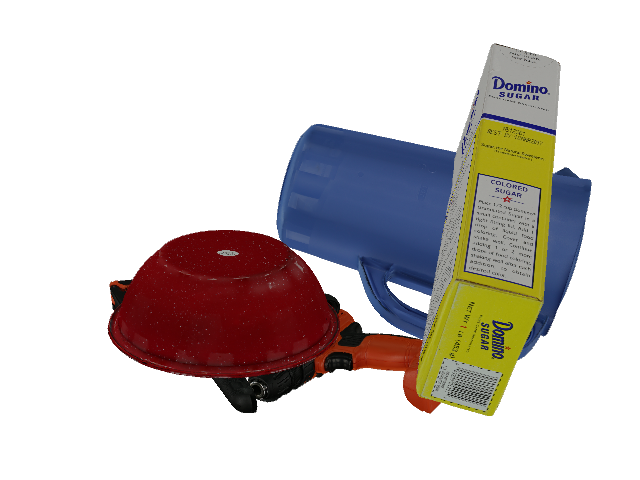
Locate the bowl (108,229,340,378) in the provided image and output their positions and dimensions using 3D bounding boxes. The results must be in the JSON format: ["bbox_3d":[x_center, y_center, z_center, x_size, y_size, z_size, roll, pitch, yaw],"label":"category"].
[{"bbox_3d":[-0.065,0.034,0.735,0.162,0.055,0.162,2,21,-1],"label":"bowl"}]

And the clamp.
[{"bbox_3d":[-0.097,0.071,0.972,0.210,0.036,0.164,20,37,29],"label":"clamp"}]

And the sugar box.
[{"bbox_3d":[0.088,-0.010,0.543,0.048,0.176,0.093,16,-42,4],"label":"sugar box"}]

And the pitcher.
[{"bbox_3d":[0.089,-0.007,0.878,0.243,0.145,0.149,16,18,9],"label":"pitcher"}]

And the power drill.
[{"bbox_3d":[0.040,0.127,1.098,0.188,0.057,0.184,8,23,28],"label":"power drill"}]
